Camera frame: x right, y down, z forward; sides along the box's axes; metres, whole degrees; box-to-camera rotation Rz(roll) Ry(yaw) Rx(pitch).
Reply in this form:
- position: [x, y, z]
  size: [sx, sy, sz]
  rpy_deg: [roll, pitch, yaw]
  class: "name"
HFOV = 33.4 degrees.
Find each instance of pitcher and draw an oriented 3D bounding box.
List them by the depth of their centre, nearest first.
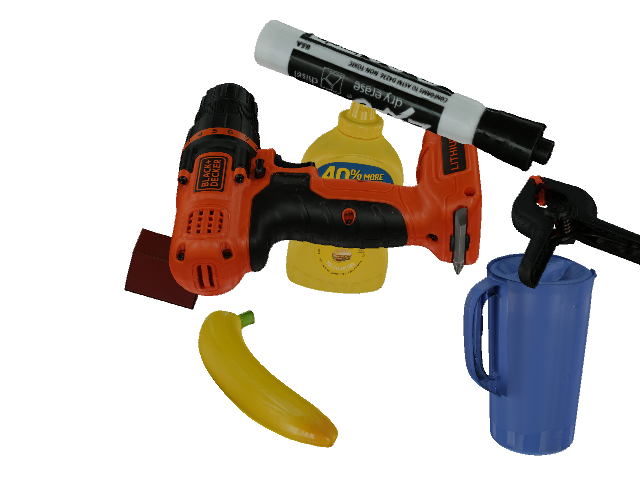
- position: [0.265, 0.145, 1.356]
  size: [0.149, 0.243, 0.144]
  rpy_deg: [5, 16, 18]
  class: "pitcher"

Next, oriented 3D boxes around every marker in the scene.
- position: [0.031, -0.055, 0.409]
  size: [0.121, 0.020, 0.020]
  rpy_deg: [24, 6, 14]
  class: "marker"

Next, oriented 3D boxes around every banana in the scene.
- position: [-0.053, 0.102, 0.845]
  size: [0.069, 0.037, 0.198]
  rpy_deg: [-7, 29, -22]
  class: "banana"

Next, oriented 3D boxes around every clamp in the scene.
- position: [0.235, -0.014, 0.988]
  size: [0.120, 0.039, 0.171]
  rpy_deg: [-2, 33, 3]
  class: "clamp"

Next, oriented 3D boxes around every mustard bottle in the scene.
- position: [0.026, -0.045, 0.989]
  size: [0.096, 0.192, 0.058]
  rpy_deg: [7, 28, -5]
  class: "mustard bottle"

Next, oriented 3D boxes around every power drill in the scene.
- position: [0.003, -0.041, 0.668]
  size: [0.187, 0.057, 0.184]
  rpy_deg: [-3, 43, 4]
  class: "power drill"

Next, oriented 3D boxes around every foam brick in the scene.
- position: [-0.163, 0.030, 1.136]
  size: [0.078, 0.051, 0.053]
  rpy_deg: [17, 29, -3]
  class: "foam brick"
